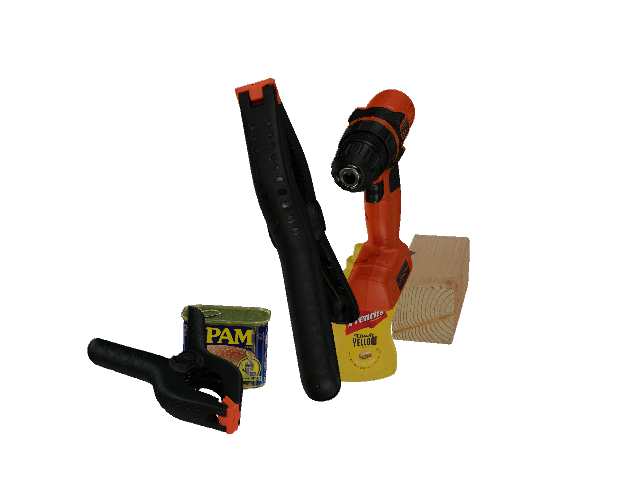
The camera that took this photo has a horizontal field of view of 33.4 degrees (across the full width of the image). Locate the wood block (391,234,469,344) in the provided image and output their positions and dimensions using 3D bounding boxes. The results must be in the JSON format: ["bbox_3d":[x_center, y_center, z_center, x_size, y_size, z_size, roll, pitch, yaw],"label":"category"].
[{"bbox_3d":[0.170,0.070,1.620,0.091,0.090,0.206,4,22,13],"label":"wood block"}]

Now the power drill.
[{"bbox_3d":[0.051,-0.031,0.998,0.057,0.188,0.184,8,28,16],"label":"power drill"}]

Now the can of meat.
[{"bbox_3d":[-0.110,0.123,1.230,0.102,0.084,0.057,3,13,0],"label":"can of meat"}]

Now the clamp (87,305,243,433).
[{"bbox_3d":[-0.118,0.114,0.976,0.172,0.039,0.120,30,45,34],"label":"clamp"}]

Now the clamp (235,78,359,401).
[{"bbox_3d":[-0.014,-0.008,0.745,0.036,0.210,0.164,-15,5,10],"label":"clamp"}]

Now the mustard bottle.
[{"bbox_3d":[0.056,0.095,1.443,0.096,0.192,0.058,-3,21,-7],"label":"mustard bottle"}]
